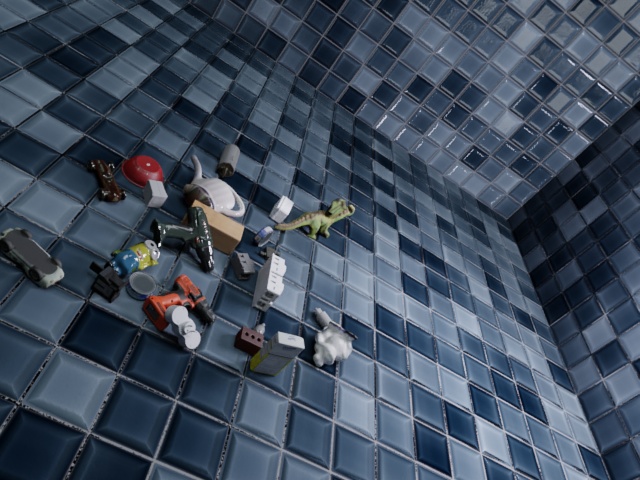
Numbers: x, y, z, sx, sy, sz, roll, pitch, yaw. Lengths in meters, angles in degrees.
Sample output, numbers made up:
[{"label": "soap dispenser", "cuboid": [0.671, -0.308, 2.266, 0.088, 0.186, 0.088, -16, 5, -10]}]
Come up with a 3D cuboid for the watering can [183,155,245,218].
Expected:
[{"label": "watering can", "cuboid": [-0.446, -0.200, 2.007, 0.350, 0.102, 0.227, 43, 30, 12]}]

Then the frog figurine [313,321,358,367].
[{"label": "frog figurine", "cuboid": [0.037, 0.383, 1.808, 0.136, 0.121, 0.162, 42, 66, -13]}]

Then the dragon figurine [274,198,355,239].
[{"label": "dragon figurine", "cuboid": [0.007, -0.113, 2.252, 0.411, 0.239, 0.124, -4, 57, -52]}]
